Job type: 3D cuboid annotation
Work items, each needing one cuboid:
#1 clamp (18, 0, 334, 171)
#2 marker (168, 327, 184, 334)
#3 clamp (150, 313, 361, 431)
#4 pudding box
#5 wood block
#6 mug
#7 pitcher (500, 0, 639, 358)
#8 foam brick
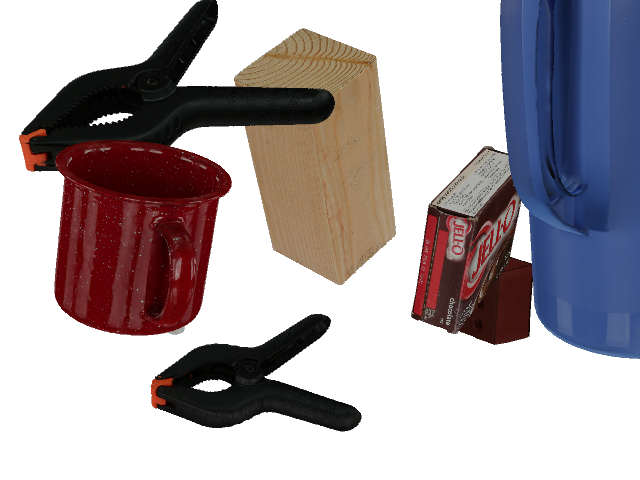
[{"bbox_3d":[-0.106,-0.095,0.748,0.209,0.036,0.165,-33,52,-30],"label":"clamp"},{"bbox_3d":[-0.159,0.043,1.123,0.020,0.121,0.020,-2,27,1],"label":"marker"},{"bbox_3d":[-0.056,0.110,0.898,0.171,0.039,0.120,2,37,-8],"label":"clamp"},{"bbox_3d":[0.104,-0.003,0.731,0.039,0.090,0.113,19,33,19],"label":"pudding box"},{"bbox_3d":[0.001,-0.072,0.965,0.091,0.206,0.090,28,55,33],"label":"wood block"},{"bbox_3d":[-0.094,0.004,0.569,0.093,0.081,0.117,-3,25,-32],"label":"mug"},{"bbox_3d":[0.161,-0.061,0.558,0.149,0.243,0.145,-4,23,2],"label":"pitcher"},{"bbox_3d":[0.175,0.058,1.063,0.051,0.078,0.053,-11,19,-36],"label":"foam brick"}]
